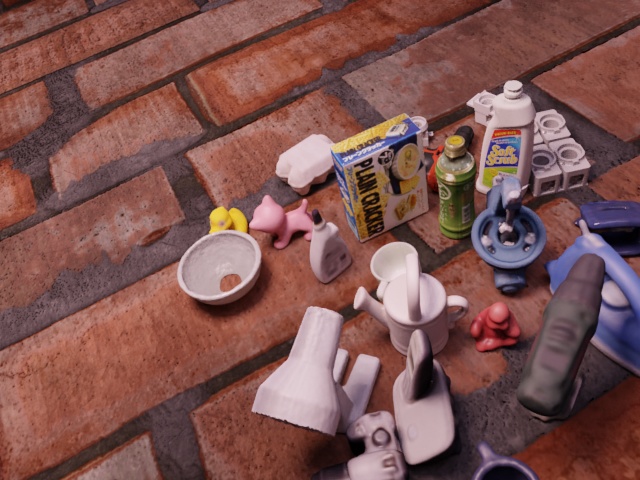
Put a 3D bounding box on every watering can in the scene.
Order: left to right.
[{"bbox_3d":[0.144,0.103,0.914,0.173,0.194,0.100,-19,48,-1],"label":"watering can"}]

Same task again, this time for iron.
[{"bbox_3d":[0.462,0.089,0.878,0.118,0.142,0.257,-23,49,-5],"label":"iron"}]

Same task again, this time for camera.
[{"bbox_3d":[0.054,0.327,0.809,0.137,0.101,0.143,-15,48,2],"label":"camera"}]

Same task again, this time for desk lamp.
[{"bbox_3d":[0.000,0.209,0.848,0.117,0.214,0.203,9,53,22],"label":"desk lamp"}]

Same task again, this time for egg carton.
[{"bbox_3d":[-0.020,-0.170,1.272,0.150,0.069,0.107,-36,51,-16],"label":"egg carton"}]

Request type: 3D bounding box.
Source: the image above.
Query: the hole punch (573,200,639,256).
[{"bbox_3d":[0.512,-0.034,1.004,0.108,0.091,0.101,-3,50,13],"label":"hole punch"}]

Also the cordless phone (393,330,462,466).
[{"bbox_3d":[0.147,0.224,0.816,0.094,0.185,0.147,-12,48,4],"label":"cordless phone"}]

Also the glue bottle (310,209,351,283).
[{"bbox_3d":[0.010,0.004,1.047,0.078,0.173,0.037,-37,51,-17],"label":"glue bottle"}]

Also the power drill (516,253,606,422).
[{"bbox_3d":[0.338,0.157,0.807,0.075,0.209,0.230,19,57,28],"label":"power drill"}]

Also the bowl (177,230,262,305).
[{"bbox_3d":[-0.185,0.065,1.111,0.167,0.075,0.167,-7,49,9],"label":"bowl"}]

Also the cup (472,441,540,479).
[{"bbox_3d":[0.239,0.335,0.758,0.091,0.095,0.117,-21,48,-3],"label":"cup"}]

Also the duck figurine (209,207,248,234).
[{"bbox_3d":[-0.197,-0.033,1.190,0.077,0.086,0.104,8,53,20],"label":"duck figurine"}]

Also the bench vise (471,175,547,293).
[{"bbox_3d":[0.307,-0.045,0.980,0.121,0.220,0.207,-17,48,0],"label":"bench vise"}]

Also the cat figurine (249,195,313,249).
[{"bbox_3d":[-0.077,-0.044,1.147,0.128,0.118,0.067,-19,48,-2],"label":"cat figurine"}]

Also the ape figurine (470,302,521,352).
[{"bbox_3d":[0.284,0.133,0.920,0.077,0.092,0.076,22,59,29],"label":"ape figurine"}]
